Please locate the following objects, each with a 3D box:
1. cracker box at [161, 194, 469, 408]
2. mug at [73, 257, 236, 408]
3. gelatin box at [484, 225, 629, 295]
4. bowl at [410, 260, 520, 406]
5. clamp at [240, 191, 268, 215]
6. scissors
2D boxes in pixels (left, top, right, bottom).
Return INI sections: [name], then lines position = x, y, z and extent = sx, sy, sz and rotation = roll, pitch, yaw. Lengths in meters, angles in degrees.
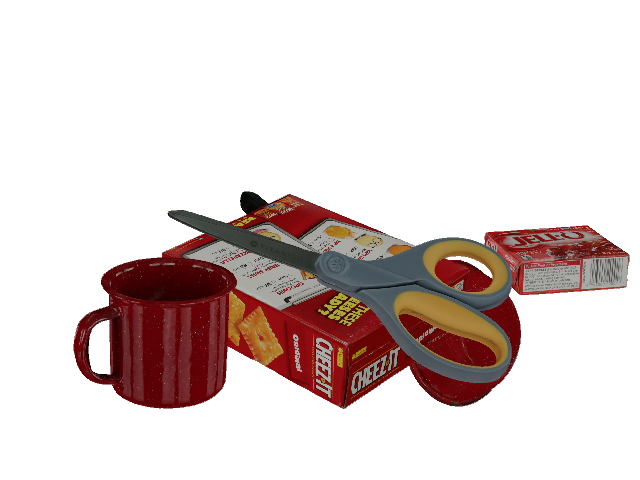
[cracker box]
position = -0.006, 0.045, 0.923
extent = 0.214, 0.072, 0.163
rotation = 24, 36, 36
[mug]
position = -0.115, 0.067, 0.739
extent = 0.117, 0.081, 0.093
rotation = -12, 23, -39
[gelatin box]
position = 0.178, 0.013, 0.814
extent = 0.089, 0.030, 0.073
rotation = -3, 18, -10
[bowl]
position = 0.166, 0.099, 1.155
extent = 0.161, 0.162, 0.055
rotation = 0, -6, -37
[clamp]
position = -0.023, 0.025, 1.122
extent = 0.210, 0.036, 0.164
rotation = 23, 35, 12
[scissors]
position = 0.023, 0.007, 0.599
extent = 0.202, 0.096, 0.016
rotation = 32, -36, 9
